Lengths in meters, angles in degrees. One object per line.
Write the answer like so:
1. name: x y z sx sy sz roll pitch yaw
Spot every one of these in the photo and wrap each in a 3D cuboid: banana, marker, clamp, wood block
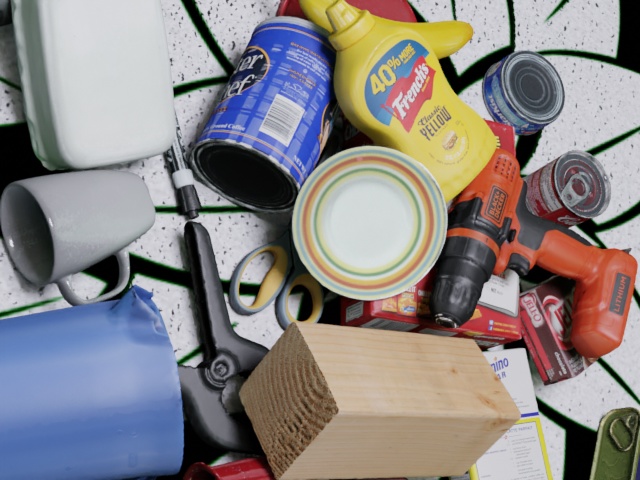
1. banana: 0.061 -0.197 0.984 0.197 0.037 0.069 13 70 -24
2. marker: -0.125 -0.076 0.925 0.020 0.020 0.121 -12 81 -30
3. clamp: -0.085 0.097 0.881 0.210 0.036 0.164 40 67 -13
4. wood block: 0.051 0.134 0.872 0.205 0.091 0.090 9 39 -40

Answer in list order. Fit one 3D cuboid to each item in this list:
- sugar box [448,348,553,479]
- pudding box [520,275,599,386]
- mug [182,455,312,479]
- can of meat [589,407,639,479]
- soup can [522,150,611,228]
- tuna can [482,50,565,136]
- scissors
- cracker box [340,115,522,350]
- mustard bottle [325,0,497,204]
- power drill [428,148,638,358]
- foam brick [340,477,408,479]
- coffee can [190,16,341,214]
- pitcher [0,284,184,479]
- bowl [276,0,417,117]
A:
1. sugar box: 0.160 0.192 0.981 0.093 0.048 0.176 -1 72 -30
2. pudding box: 0.235 0.082 1.037 0.113 0.039 0.090 -19 85 -55
3. mug: -0.047 0.216 0.827 0.081 0.117 0.093 -5 105 -34
4. can of meat: 0.318 0.227 1.047 0.083 0.058 0.102 27 65 -21
5. soup can: 0.226 -0.040 1.052 0.068 0.102 0.068 8 71 -26
6. tuna can: 0.215 -0.155 1.121 0.086 0.034 0.086 8 71 -25
7. scissors: -0.006 0.001 0.967 0.096 0.016 0.201 45 60 -11
8. cracker box: 0.102 -0.014 0.997 0.164 0.072 0.213 10 70 -26
9. mustard bottle: 0.067 -0.125 0.913 0.096 0.058 0.191 -45 110 -18
10. power drill: 0.190 0.030 0.953 0.187 0.057 0.184 32 61 -17
11. foam brick: 0.036 0.235 0.897 0.051 0.053 0.078 19 66 -22
12. coffee can: -0.039 -0.109 0.932 0.102 0.103 0.140 32 63 -16
13. pitcher: -0.221 0.125 0.745 0.242 0.145 0.149 -7 79 -17
14. bowl: 0.041 -0.199 1.030 0.161 0.055 0.162 8 72 -26
